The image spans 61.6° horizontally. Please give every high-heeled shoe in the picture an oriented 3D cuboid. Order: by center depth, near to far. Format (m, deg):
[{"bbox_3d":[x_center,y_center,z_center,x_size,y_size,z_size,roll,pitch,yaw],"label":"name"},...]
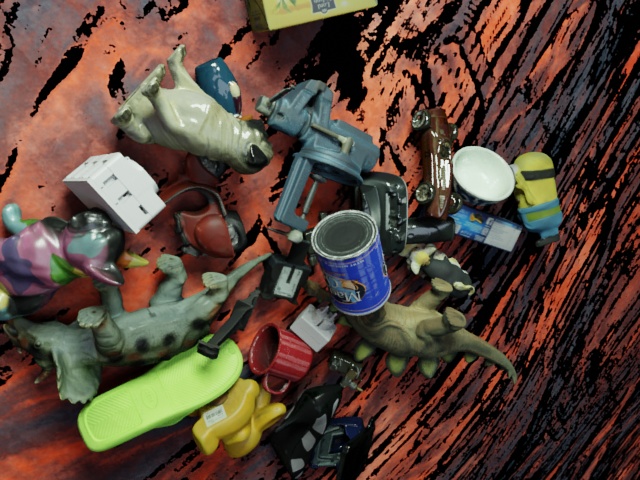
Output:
[{"bbox_3d":[-0.018,0.363,1.025,0.145,0.086,0.248,-28,144,-20],"label":"high-heeled shoe"}]

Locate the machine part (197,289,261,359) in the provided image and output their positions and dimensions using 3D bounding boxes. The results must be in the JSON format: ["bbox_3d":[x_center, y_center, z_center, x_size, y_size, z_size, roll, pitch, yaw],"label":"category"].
[{"bbox_3d":[-0.147,0.141,0.880,0.039,0.139,0.084,39,130,4],"label":"machine part"}]

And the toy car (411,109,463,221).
[{"bbox_3d":[0.204,-0.133,0.919,0.089,0.053,0.202,17,65,-38],"label":"toy car"}]

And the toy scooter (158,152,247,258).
[{"bbox_3d":[-0.195,-0.044,0.825,0.135,0.075,0.183,-20,111,-15],"label":"toy scooter"}]

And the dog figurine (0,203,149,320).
[{"bbox_3d":[-0.349,0.039,0.719,0.219,0.108,0.191,14,108,6],"label":"dog figurine"}]

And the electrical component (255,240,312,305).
[{"bbox_3d":[-0.057,0.049,0.927,0.075,0.048,0.119,11,103,-26],"label":"electrical component"}]

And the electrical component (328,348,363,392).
[{"bbox_3d":[0.051,0.245,1.018,0.078,0.102,0.045,21,96,-2],"label":"electrical component"}]

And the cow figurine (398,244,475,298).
[{"bbox_3d":[0.216,0.054,1.013,0.167,0.098,0.068,31,101,-28],"label":"cow figurine"}]

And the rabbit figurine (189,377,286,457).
[{"bbox_3d":[-0.150,0.318,0.966,0.162,0.122,0.173,-29,131,-21],"label":"rabbit figurine"}]

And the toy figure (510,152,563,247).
[{"bbox_3d":[0.421,-0.080,1.038,0.089,0.082,0.180,-21,92,-3],"label":"toy figure"}]

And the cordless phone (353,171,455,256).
[{"bbox_3d":[0.151,-0.047,0.934,0.184,0.089,0.146,-4,110,-6],"label":"cordless phone"}]

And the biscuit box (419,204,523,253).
[{"bbox_3d":[0.290,-0.033,1.032,0.202,0.063,0.059,16,102,-26],"label":"biscuit box"}]

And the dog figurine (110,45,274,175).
[{"bbox_3d":[-0.178,-0.147,0.758,0.190,0.172,0.121,44,61,-28],"label":"dog figurine"}]

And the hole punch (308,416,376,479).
[{"bbox_3d":[0.044,0.419,1.089,0.116,0.092,0.142,-8,111,-52],"label":"hole punch"}]

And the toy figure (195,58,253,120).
[{"bbox_3d":[-0.135,-0.191,0.803,0.058,0.064,0.154,-31,116,-20],"label":"toy figure"}]

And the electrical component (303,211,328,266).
[{"bbox_3d":[-0.002,-0.003,0.947,0.063,0.021,0.093,-17,114,-16],"label":"electrical component"}]

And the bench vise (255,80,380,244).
[{"bbox_3d":[-0.019,-0.117,0.839,0.223,0.129,0.240,23,86,-37],"label":"bench vise"}]

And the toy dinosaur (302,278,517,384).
[{"bbox_3d":[0.182,0.167,0.994,0.471,0.105,0.198,19,130,-4],"label":"toy dinosaur"}]

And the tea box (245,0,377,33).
[{"bbox_3d":[-0.015,-0.351,0.777,0.170,0.098,0.068,-19,114,-13],"label":"tea box"}]

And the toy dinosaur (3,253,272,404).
[{"bbox_3d":[-0.261,0.134,0.842,0.405,0.131,0.192,-9,132,-28],"label":"toy dinosaur"}]
